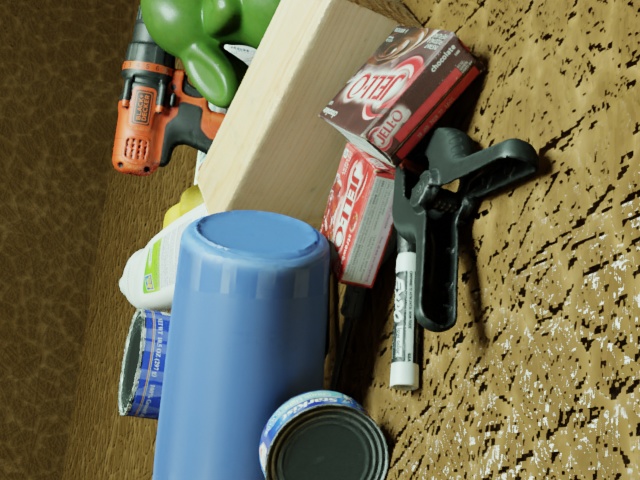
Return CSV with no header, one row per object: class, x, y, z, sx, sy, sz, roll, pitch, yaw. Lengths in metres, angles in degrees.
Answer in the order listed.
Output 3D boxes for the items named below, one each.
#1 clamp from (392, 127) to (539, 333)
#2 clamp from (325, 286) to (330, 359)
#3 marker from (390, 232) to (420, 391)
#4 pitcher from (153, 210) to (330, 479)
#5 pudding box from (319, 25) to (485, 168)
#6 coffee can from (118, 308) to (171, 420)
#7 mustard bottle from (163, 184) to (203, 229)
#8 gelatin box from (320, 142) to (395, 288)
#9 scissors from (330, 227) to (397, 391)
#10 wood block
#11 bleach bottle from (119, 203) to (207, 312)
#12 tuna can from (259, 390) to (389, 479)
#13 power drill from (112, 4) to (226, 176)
clamp,0.074,-0.016,0.663,0.120,0.039,0.171,-61,14,6
clamp,-0.006,0.001,0.924,0.165,0.036,0.210,-147,71,-67
marker,0.059,0.041,0.722,0.020,0.020,0.121,137,140,-63
pitcher,-0.060,0.102,0.810,0.149,0.144,0.243,19,114,31
pudding box,0.053,-0.101,0.732,0.090,0.039,0.113,-48,18,0
coffee can,-0.112,0.125,1.014,0.103,0.140,0.103,-170,90,-73
mustard bottle,-0.108,-0.029,1.171,0.192,0.096,0.058,145,134,-66
gelatin box,0.029,-0.020,0.781,0.073,0.030,0.089,-124,48,-64
scissors,0.033,0.042,0.812,0.096,0.016,0.202,163,116,-71
wood block,-0.011,-0.103,0.848,0.206,0.090,0.090,-61,29,23
bleach bottle,-0.140,0.019,1.106,0.251,0.068,0.102,-18,63,52
tuna can,0.002,0.147,0.732,0.034,0.086,0.086,-136,58,-73
power drill,-0.108,-0.145,1.077,0.057,0.187,0.184,-166,85,-84
